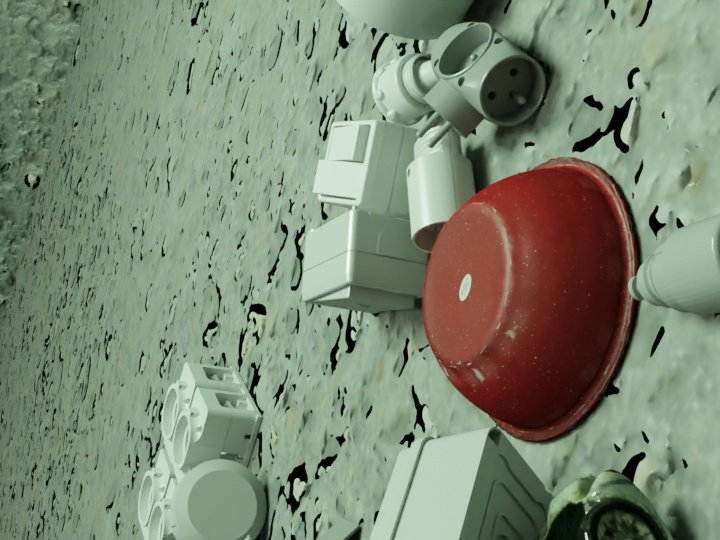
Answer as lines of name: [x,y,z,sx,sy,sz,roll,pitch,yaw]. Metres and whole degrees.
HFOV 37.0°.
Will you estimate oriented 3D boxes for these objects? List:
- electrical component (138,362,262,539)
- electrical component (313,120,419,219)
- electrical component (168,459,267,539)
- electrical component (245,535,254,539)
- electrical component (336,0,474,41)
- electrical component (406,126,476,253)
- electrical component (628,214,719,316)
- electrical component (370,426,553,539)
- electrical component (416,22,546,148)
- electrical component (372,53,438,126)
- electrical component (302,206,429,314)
electrical component: [-0.160,0.195,1.032,0.105,0.060,0.186,47,123,60]
electrical component: [0.007,-0.074,0.777,0.096,0.061,0.061,15,94,65]
electrical component: [-0.125,0.207,0.930,0.051,0.080,0.080,138,136,-62]
electrical component: [-0.076,0.253,0.827,0.062,0.061,0.096,-44,42,52]
electrical component: [0.029,-0.200,0.731,0.060,0.108,0.108,115,152,-42]
electrical component: [0.052,-0.056,0.693,0.043,0.043,0.081,-44,42,52]
electrical component: [0.147,0.000,0.469,0.078,0.040,0.040,-26,57,61]
electrical component: [0.048,0.143,0.526,0.057,0.078,0.113,-19,32,35]
electrical component: [0.066,-0.109,0.665,0.079,0.044,0.077,-47,32,7]
electrical component: [0.042,-0.130,0.745,0.062,0.048,0.048,-21,62,55]
electrical component: [0.000,0.000,0.761,0.096,0.062,0.061,-24,60,61]
